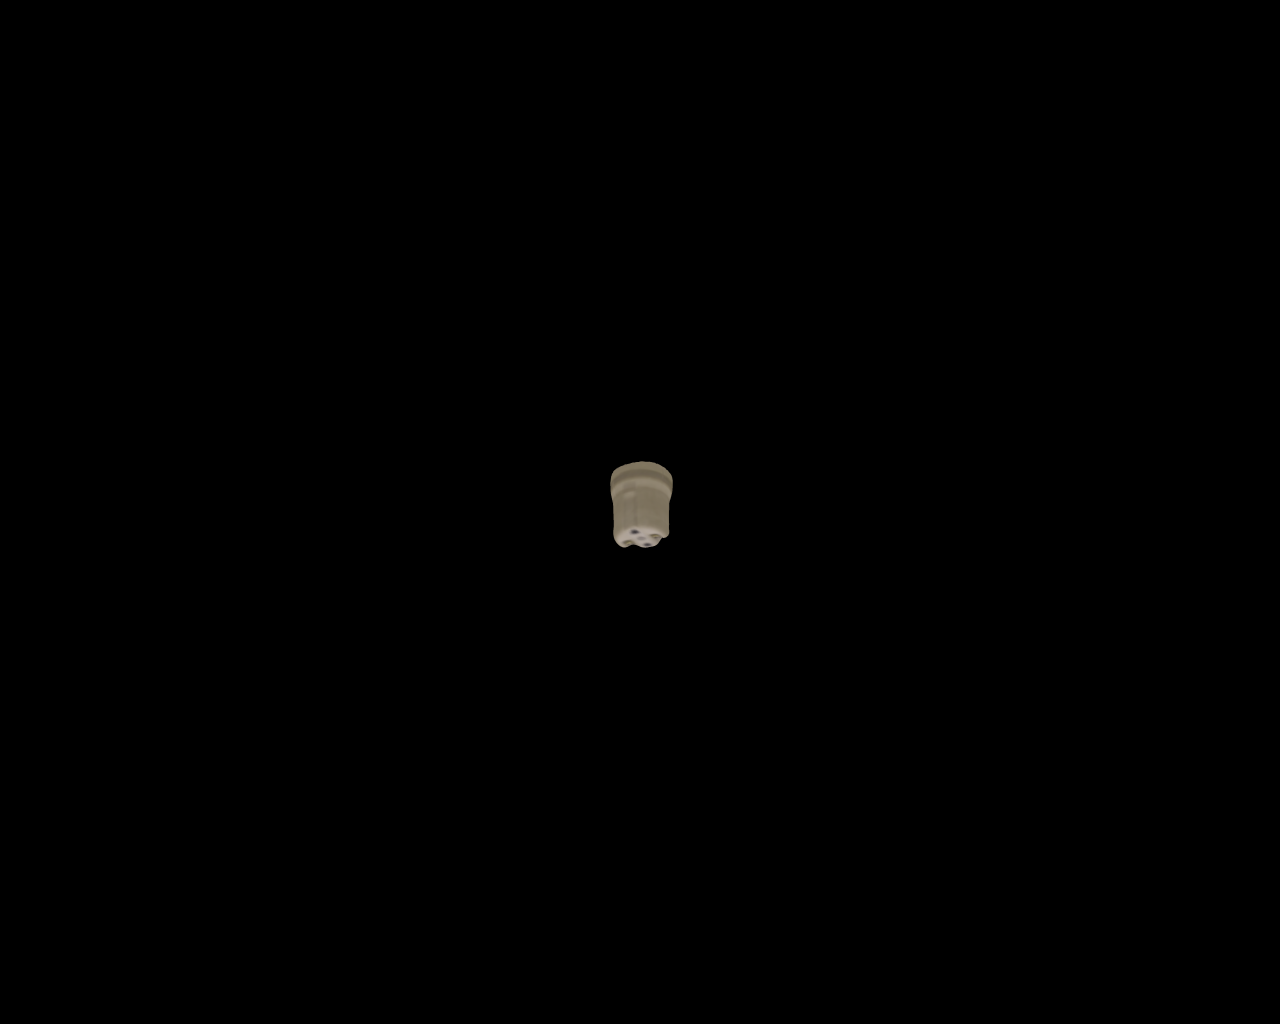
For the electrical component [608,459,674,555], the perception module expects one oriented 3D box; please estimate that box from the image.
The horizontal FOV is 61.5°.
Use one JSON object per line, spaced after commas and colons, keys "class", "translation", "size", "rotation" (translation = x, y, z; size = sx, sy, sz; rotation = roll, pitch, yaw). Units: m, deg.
{"class": "electrical component", "translation": [0.001, -0.003, 0.650], "size": [0.040, 0.046, 0.040], "rotation": [0, -33, 0]}
